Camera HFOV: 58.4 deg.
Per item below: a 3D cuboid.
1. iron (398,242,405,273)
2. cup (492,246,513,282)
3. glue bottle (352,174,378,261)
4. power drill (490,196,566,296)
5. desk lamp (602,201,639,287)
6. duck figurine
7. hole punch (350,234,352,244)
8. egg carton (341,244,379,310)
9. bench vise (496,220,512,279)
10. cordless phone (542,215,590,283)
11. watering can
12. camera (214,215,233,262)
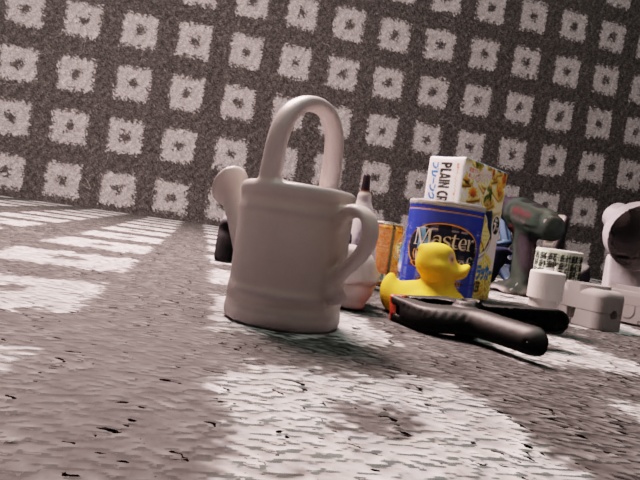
[{"bbox_3d":[0.243,0.018,1.194,0.119,0.141,0.258,8,2,-9],"label":"iron"},{"bbox_3d":[0.380,0.059,1.275,0.117,0.095,0.092,9,2,14],"label":"cup"},{"bbox_3d":[0.061,-0.015,0.874,0.037,0.173,0.078,10,2,37],"label":"glue bottle"},{"bbox_3d":[0.420,0.010,1.215,0.076,0.208,0.229,8,2,-17],"label":"power drill"},{"bbox_3d":[0.568,0.033,1.075,0.117,0.213,0.203,9,2,9],"label":"desk lamp"},{"bbox_3d":[0.123,0.045,0.655,0.104,0.086,0.077,8,2,-1],"label":"duck figurine"},{"bbox_3d":[-0.015,0.018,0.778,0.108,0.091,0.101,8,2,-2],"label":"hole punch"},{"bbox_3d":[-0.008,0.034,0.654,0.150,0.069,0.107,8,2,1],"label":"egg carton"},{"bbox_3d":[0.454,0.003,1.419,0.207,0.220,0.122,9,2,9],"label":"bench vise"},{"bbox_3d":[0.521,0.036,1.241,0.094,0.185,0.147,8,2,-13],"label":"cordless phone"},{"bbox_3d":[-0.027,-0.027,0.493,0.172,0.194,0.101,9,2,16],"label":"watering can"},{"bbox_3d":[-0.109,-0.006,0.945,0.143,0.101,0.137,9,2,11],"label":"camera"}]
